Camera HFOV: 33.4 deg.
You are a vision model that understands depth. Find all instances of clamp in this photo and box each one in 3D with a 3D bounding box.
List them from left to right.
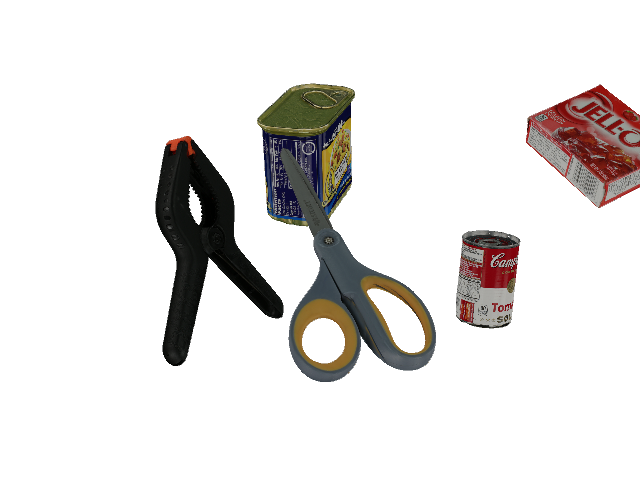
[{"bbox_3d":[-0.105,0.003,1.036,0.036,0.210,0.164,-9,1,37],"label":"clamp"}]

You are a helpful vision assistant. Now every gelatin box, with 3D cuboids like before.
[{"bbox_3d":[0.211,-0.073,0.804,0.073,0.030,0.089,-24,52,-20],"label":"gelatin box"}]

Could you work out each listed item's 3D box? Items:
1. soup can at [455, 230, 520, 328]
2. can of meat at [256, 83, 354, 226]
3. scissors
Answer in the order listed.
[{"bbox_3d":[0.198,0.046,1.268,0.068,0.102,0.068,3,15,-1],"label":"soup can"},{"bbox_3d":[-0.009,-0.070,0.859,0.057,0.084,0.102,7,29,17],"label":"can of meat"},{"bbox_3d":[-0.007,0.016,0.680,0.096,0.016,0.202,-27,53,-21],"label":"scissors"}]
